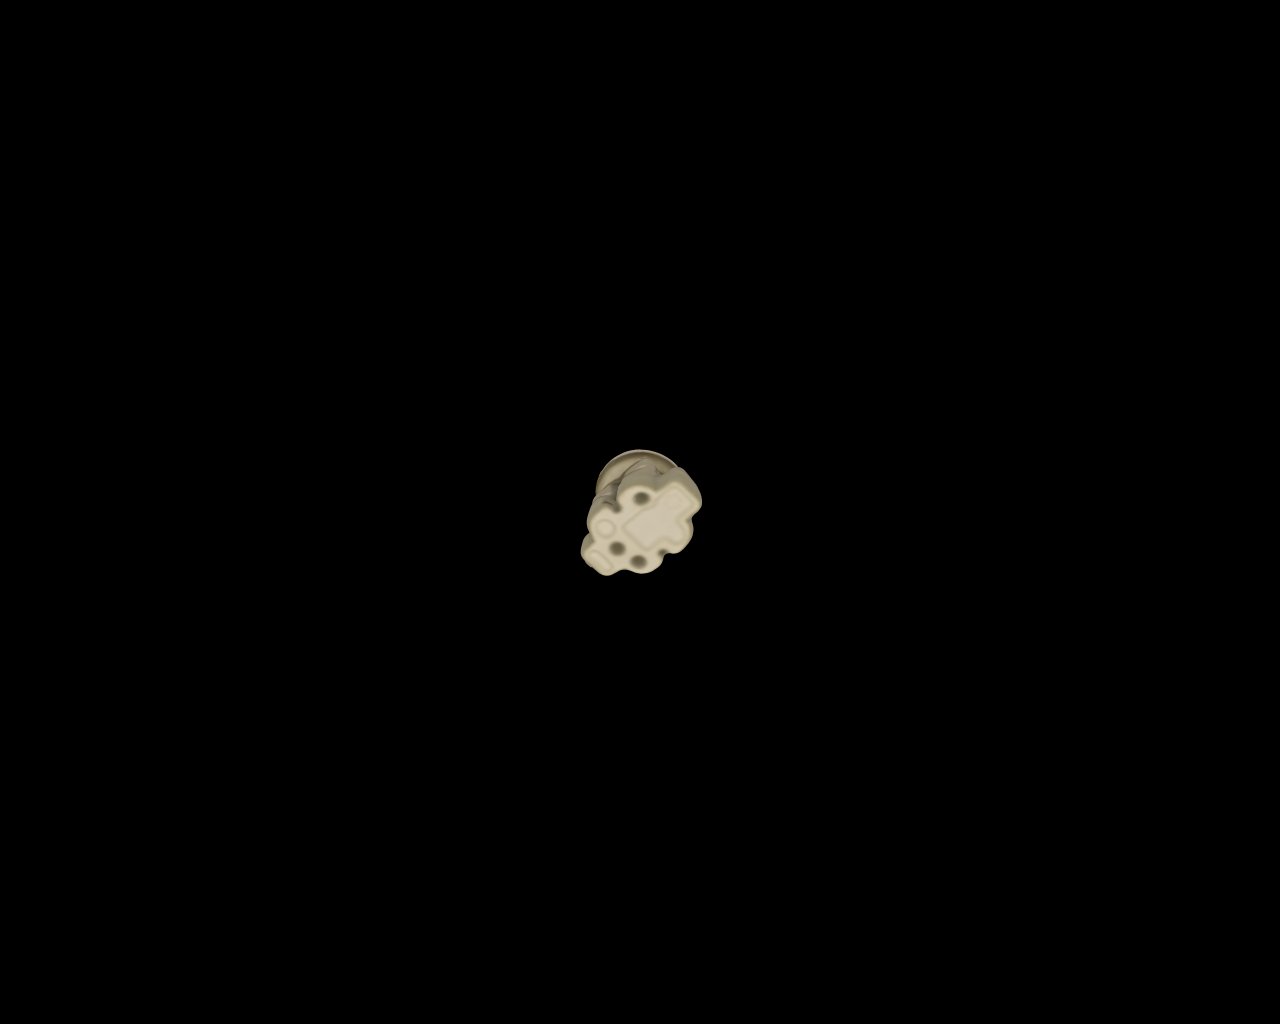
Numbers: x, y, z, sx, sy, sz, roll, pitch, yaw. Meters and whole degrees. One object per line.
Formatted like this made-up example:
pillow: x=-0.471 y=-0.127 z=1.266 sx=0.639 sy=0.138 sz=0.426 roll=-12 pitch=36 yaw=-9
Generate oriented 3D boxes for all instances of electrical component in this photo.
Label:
electrical component: x=0.001 y=-0.003 z=0.650 sx=0.078 sy=0.058 sz=0.057 roll=-38 pitch=22 yaw=18
